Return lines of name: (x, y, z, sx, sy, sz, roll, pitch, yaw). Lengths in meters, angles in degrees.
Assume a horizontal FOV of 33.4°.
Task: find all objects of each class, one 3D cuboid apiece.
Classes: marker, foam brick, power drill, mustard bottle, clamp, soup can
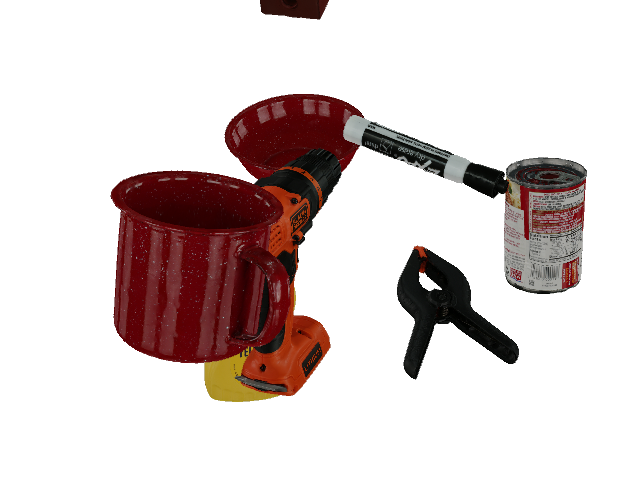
marker: (0.071, -0.057, 0.726, 0.121, 0.020, 0.020, 24, 10, 23)
foam brick: (-0.021, -0.226, 0.864, 0.053, 0.051, 0.078, 8, -38, 13)
power drill: (-0.028, 0.027, 0.944, 0.057, 0.188, 0.184, 9, 29, 24)
mustard bottle: (-0.074, 0.075, 1.131, 0.096, 0.192, 0.058, -3, 22, -14)
clamp: (0.138, 0.074, 1.126, 0.120, 0.171, 0.039, 3, -43, -10)
soup can: (0.194, -0.013, 0.925, 0.068, 0.102, 0.068, -3, 24, 1)

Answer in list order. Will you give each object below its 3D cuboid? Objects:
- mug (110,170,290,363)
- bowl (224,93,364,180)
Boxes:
mug: (-0.062, 0.019, 0.583, 0.117, 0.081, 0.093, 23, 26, 33)
bowl: (-0.026, -0.104, 1.214, 0.162, 0.055, 0.162, -3, 38, 2)
